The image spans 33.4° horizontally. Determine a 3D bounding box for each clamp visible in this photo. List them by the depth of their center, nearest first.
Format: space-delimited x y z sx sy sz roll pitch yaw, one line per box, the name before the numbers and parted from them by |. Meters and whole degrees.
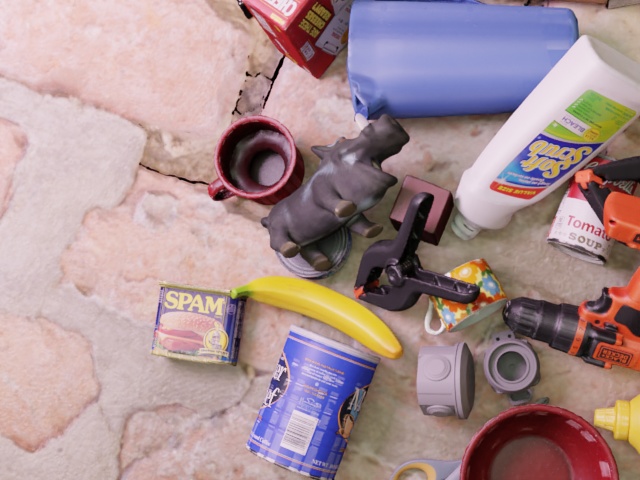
clamp | 0.359 -0.036 1.091 0.209 0.036 0.164 28 83 -14
clamp | 0.088 0.020 1.117 0.172 0.039 0.120 -18 88 51

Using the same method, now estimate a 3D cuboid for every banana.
banana | 0.002 0.080 1.171 0.198 0.069 0.037 18 128 7

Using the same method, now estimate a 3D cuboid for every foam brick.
foam brick | 0.111 -0.031 1.156 0.053 0.078 0.051 22 84 14

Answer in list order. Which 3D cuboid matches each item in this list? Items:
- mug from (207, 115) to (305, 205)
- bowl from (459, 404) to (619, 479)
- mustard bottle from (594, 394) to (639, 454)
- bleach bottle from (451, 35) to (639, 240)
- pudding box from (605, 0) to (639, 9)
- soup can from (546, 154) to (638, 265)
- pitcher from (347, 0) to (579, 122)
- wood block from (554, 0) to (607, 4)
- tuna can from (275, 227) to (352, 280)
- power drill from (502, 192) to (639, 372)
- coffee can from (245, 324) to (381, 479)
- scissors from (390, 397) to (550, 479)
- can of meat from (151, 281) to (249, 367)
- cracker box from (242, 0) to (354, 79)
mug | -0.073 -0.078 1.199 0.117 0.081 0.093 -35 77 4
bowl | 0.220 0.248 1.094 0.162 0.055 0.162 0 86 2
mustard bottle | 0.376 0.190 1.078 0.192 0.058 0.096 4 86 12
bleach bottle | 0.229 -0.089 1.109 0.251 0.102 0.068 -51 29 32
pudding box | 0.362 -0.310 1.169 0.113 0.039 0.090 -9 81 13
soup can | 0.288 -0.033 1.126 0.068 0.068 0.102 22 86 14
pitcher | 0.152 -0.203 1.158 0.243 0.145 0.149 1 94 8
wood block | 0.208 -0.317 1.152 0.206 0.090 0.090 10 88 21
tuna can | -0.008 0.001 1.198 0.086 0.033 0.086 -2 81 11
power drill | 0.292 0.045 1.067 0.184 0.057 0.188 15 129 3
coffee can | -0.007 0.173 1.136 0.103 0.102 0.140 20 86 14
scissors | 0.150 0.228 1.140 0.096 0.016 0.202 33 89 14
can of meat | -0.136 0.094 1.199 0.102 0.057 0.084 7 85 13
cracker box | 0.020 -0.303 1.173 0.072 0.164 0.213 38 90 16
